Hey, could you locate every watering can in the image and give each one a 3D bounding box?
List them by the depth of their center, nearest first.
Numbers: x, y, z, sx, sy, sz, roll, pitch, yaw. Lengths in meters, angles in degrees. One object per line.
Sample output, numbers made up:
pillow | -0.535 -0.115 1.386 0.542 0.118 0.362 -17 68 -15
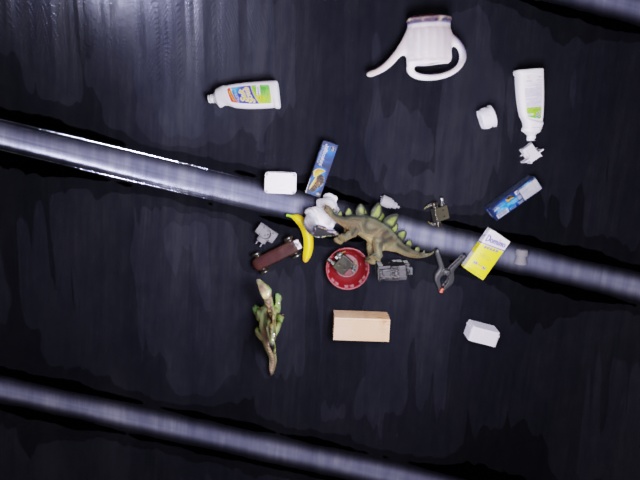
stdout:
watering can | 0.334 -0.667 1.785 0.348 0.105 0.223 -2 98 0

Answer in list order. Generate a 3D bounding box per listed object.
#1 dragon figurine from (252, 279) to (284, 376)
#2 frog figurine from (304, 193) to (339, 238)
dragon figurine | -0.185 0.333 1.858 0.122 0.244 0.408 -7 97 -4
frog figurine | 0.006 -0.094 1.872 0.137 0.121 0.162 12 63 -28
